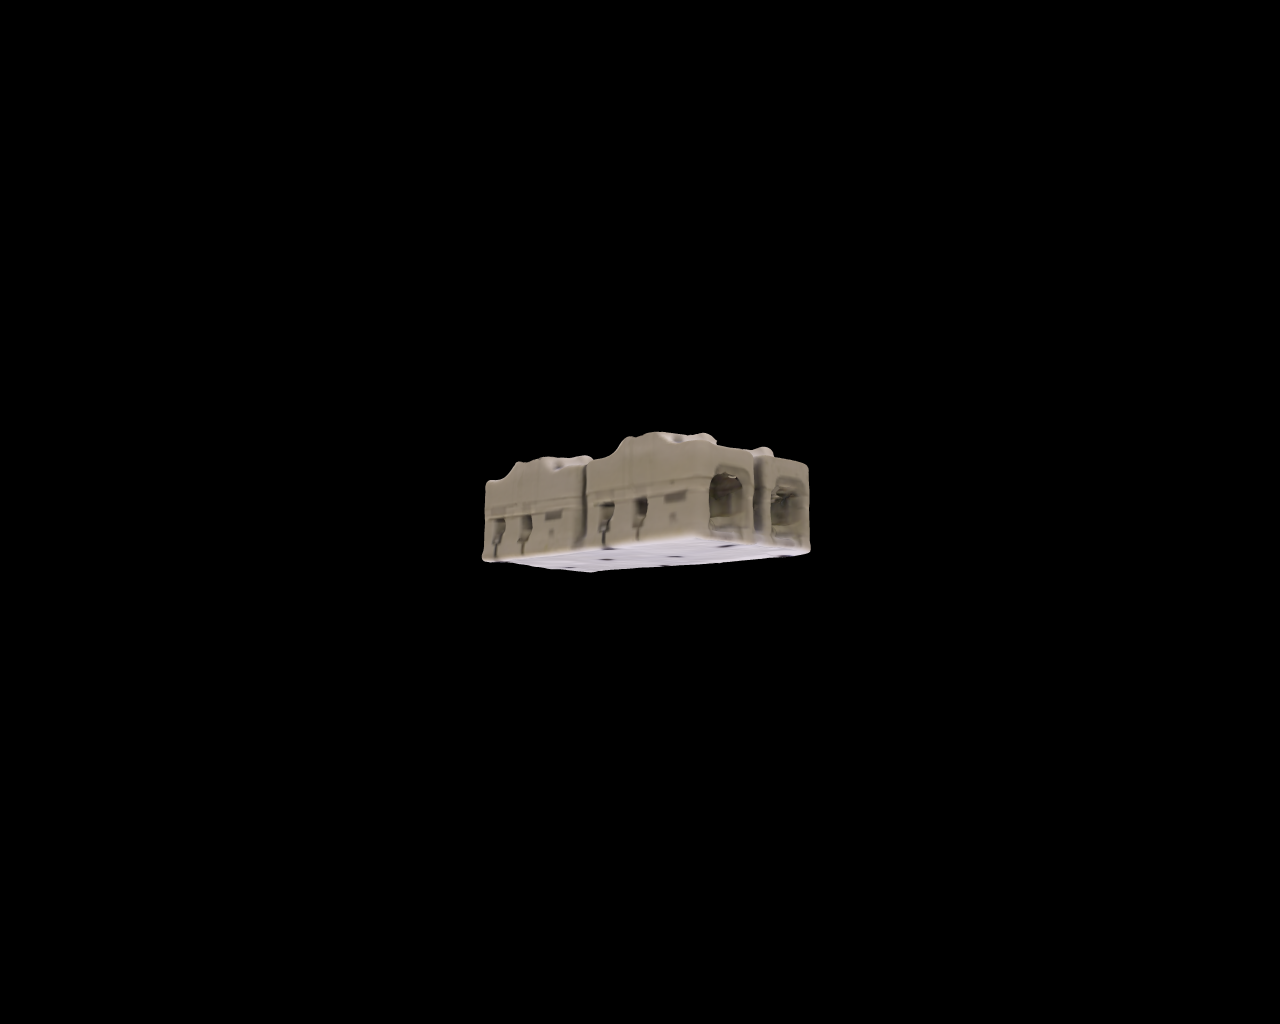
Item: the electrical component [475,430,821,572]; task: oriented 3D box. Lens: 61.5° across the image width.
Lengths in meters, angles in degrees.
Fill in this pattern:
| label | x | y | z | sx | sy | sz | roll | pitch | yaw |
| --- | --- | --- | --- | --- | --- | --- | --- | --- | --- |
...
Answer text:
| label | x | y | z | sx | sy | sz | roll | pitch | yaw |
| --- | --- | --- | --- | --- | --- | --- | --- | --- | --- |
| electrical component | 0.001 | -0.003 | 0.650 | 0.186 | 0.060 | 0.105 | -8 | -11 | 43 |
